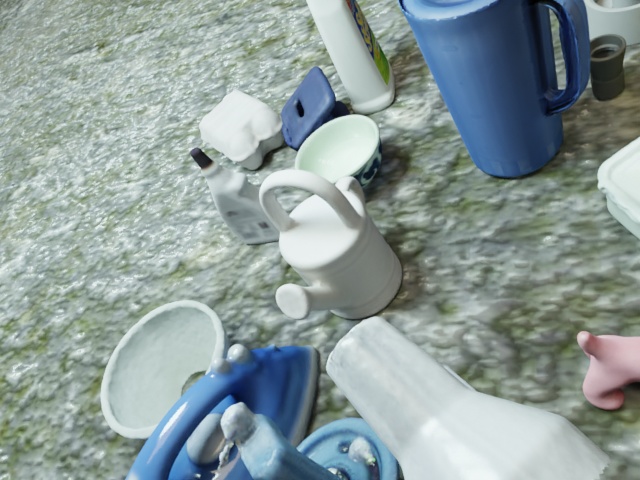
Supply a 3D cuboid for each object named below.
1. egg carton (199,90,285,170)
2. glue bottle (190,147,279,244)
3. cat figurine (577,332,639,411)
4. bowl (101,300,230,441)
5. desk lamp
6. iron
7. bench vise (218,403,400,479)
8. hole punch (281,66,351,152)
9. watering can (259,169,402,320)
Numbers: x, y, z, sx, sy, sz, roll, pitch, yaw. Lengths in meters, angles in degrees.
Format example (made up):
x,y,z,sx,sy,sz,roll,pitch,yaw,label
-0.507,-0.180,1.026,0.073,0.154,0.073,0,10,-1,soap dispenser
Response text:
x,y,z,sx,sy,sz,roll,pitch,yaw,label
-0.124,-0.177,0.914,0.107,0.070,0.149,-47,45,-9,egg carton
-0.109,-0.058,0.734,0.078,0.174,0.037,-7,52,27,glue bottle
0.261,0.079,0.431,0.127,0.118,0.067,-8,52,27,cat figurine
-0.165,0.159,0.665,0.167,0.075,0.167,-17,48,20,bowl
0.096,0.150,0.409,0.118,0.214,0.202,-44,45,-6,desk lamp
-0.102,0.187,0.555,0.118,0.142,0.258,15,65,39,iron
0.029,0.192,0.413,0.206,0.220,0.121,14,64,39,bench vise
-0.013,-0.181,0.832,0.101,0.091,0.108,-29,45,9,hole punch
0.007,0.002,0.598,0.100,0.195,0.172,-19,48,19,watering can
